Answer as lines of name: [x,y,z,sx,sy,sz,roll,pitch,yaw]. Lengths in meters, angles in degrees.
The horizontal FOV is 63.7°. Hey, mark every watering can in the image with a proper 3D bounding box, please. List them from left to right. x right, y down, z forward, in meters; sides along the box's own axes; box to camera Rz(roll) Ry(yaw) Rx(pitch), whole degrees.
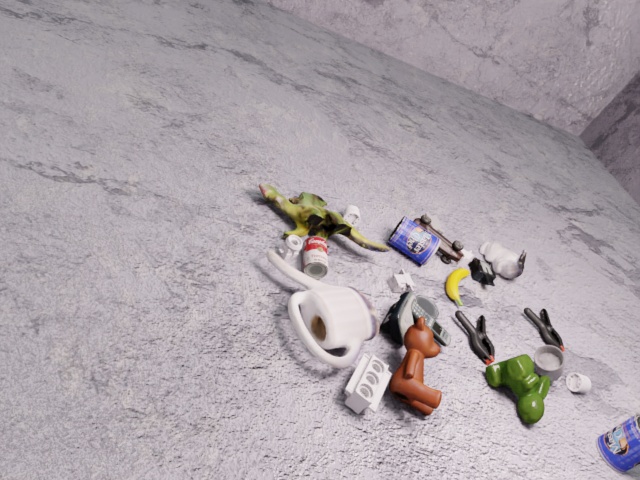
watering can: [0.011,0.154,1.270,0.225,0.354,0.102,-1,-42,-39]

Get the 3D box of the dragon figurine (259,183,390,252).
dragon figurine: [0.005,-0.078,1.543,0.408,0.120,0.248,17,31,-21]

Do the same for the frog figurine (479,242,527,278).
frog figurine: [0.655,0.072,1.863,0.160,0.120,0.140,8,35,29]
